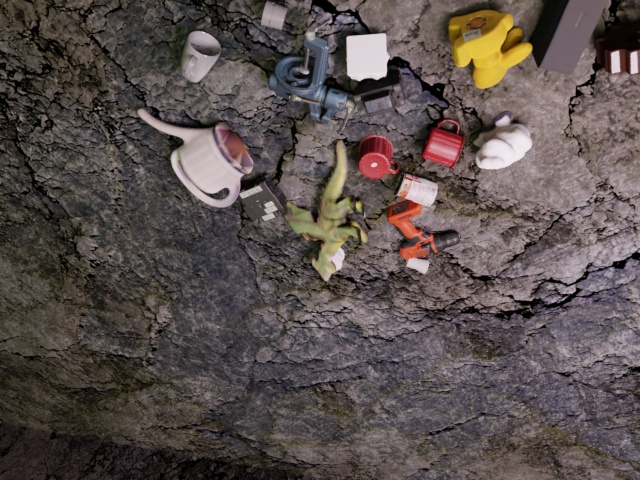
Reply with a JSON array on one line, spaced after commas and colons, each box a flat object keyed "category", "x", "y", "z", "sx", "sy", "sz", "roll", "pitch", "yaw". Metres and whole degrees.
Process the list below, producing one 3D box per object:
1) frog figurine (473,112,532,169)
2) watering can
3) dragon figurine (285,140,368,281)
[{"category": "frog figurine", "x": 0.437, "y": -0.212, "z": 1.230, "sx": 0.136, "sy": 0.163, "sz": 0.121, "roll": -22, "pitch": 124, "yaw": 25}, {"category": "watering can", "x": -0.320, "y": -0.243, "z": 1.379, "sx": 0.222, "sy": 0.106, "sz": 0.343, "roll": -26, "pitch": 111, "yaw": 26}, {"category": "dragon figurine", "x": 0.004, "y": -0.074, "z": 1.463, "sx": 0.242, "sy": 0.124, "sz": 0.404, "roll": -5, "pitch": 109, "yaw": 22}]
